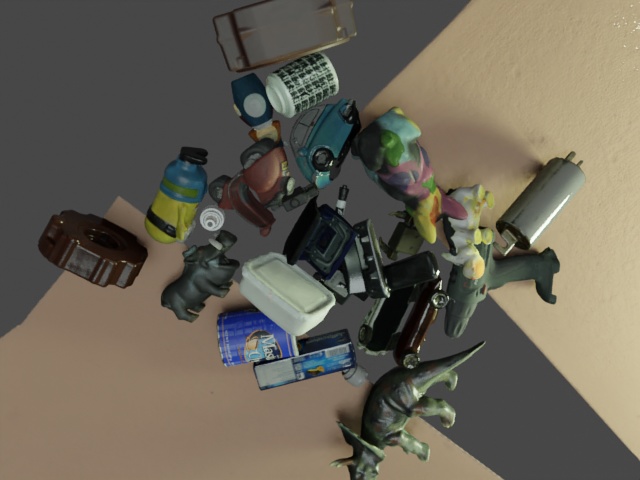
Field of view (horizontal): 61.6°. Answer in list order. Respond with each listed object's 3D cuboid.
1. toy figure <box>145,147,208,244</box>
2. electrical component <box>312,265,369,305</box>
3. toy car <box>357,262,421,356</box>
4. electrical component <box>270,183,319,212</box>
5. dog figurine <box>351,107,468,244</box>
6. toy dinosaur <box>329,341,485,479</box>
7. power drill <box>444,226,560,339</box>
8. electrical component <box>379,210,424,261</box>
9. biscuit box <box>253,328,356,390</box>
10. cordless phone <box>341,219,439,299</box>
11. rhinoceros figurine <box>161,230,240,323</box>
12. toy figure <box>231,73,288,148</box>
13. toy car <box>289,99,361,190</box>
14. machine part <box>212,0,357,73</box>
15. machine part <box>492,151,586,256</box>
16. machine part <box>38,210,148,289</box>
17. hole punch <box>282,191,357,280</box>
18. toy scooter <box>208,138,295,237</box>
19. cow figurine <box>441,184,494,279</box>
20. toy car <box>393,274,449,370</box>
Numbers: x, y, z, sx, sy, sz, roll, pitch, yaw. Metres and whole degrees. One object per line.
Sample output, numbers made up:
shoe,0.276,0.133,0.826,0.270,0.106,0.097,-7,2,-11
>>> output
toy figure,-0.250,-0.077,0.946,0.089,0.082,0.180,23,113,7
electrical component,0.050,0.085,1.042,0.119,0.048,0.075,38,102,-14
toy car,0.136,0.141,1.064,0.073,0.056,0.201,17,108,-17
electrical component,-0.047,-0.074,0.971,0.094,0.063,0.021,-25,109,5
dog figurine,0.158,-0.103,0.916,0.108,0.191,0.219,-38,86,1
toy dinosaur,0.162,0.341,1.107,0.192,0.131,0.404,24,99,-12
power drill,0.353,0.087,1.058,0.207,0.086,0.231,2,106,3
electrical component,0.158,-0.010,1.023,0.078,0.045,0.102,6,113,-37
biscuit box,-0.030,0.238,1.078,0.203,0.063,0.059,-14,108,-1
cordless phone,0.122,0.024,0.941,0.089,0.184,0.146,-5,79,-37
rhinoceros figurine,-0.217,0.064,1.004,0.112,0.073,0.190,42,102,-5
toy figure,-0.104,-0.206,0.927,0.064,0.058,0.154,-13,113,23
toy car,0.001,-0.175,0.924,0.103,0.109,0.161,25,93,9
machine part,-0.052,-0.320,0.816,0.202,0.201,0.087,-15,112,0
machine part,0.402,-0.066,0.978,0.079,0.079,0.243,46,78,-17
machine part,-0.382,0.012,0.919,0.179,0.179,0.056,30,100,-14
hole punch,-0.002,-0.003,0.971,0.092,0.116,0.142,22,109,-17
toy scooter,-0.105,-0.081,0.927,0.184,0.075,0.135,-34,92,37
cow figurine,0.259,-0.014,0.981,0.068,0.098,0.167,12,82,-46
toy car,0.199,0.160,1.058,0.053,0.089,0.202,20,104,-11
